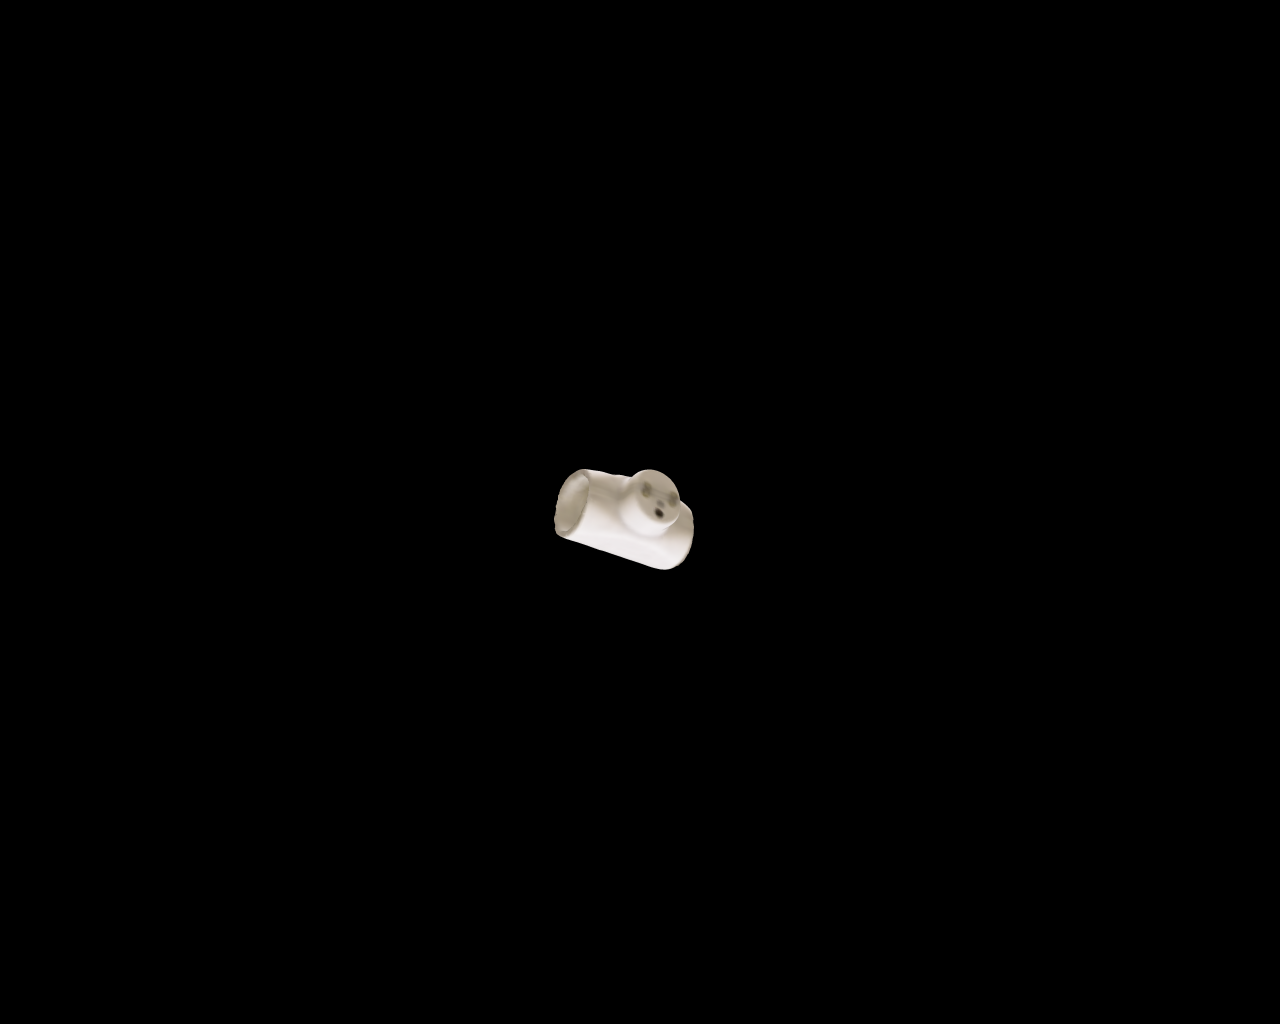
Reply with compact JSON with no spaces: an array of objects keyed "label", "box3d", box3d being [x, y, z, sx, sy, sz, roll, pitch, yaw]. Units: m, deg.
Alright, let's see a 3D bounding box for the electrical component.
[{"label":"electrical component","box3d":[0.001,-0.003,0.650,0.077,0.044,0.079,19,-36,-29]}]
